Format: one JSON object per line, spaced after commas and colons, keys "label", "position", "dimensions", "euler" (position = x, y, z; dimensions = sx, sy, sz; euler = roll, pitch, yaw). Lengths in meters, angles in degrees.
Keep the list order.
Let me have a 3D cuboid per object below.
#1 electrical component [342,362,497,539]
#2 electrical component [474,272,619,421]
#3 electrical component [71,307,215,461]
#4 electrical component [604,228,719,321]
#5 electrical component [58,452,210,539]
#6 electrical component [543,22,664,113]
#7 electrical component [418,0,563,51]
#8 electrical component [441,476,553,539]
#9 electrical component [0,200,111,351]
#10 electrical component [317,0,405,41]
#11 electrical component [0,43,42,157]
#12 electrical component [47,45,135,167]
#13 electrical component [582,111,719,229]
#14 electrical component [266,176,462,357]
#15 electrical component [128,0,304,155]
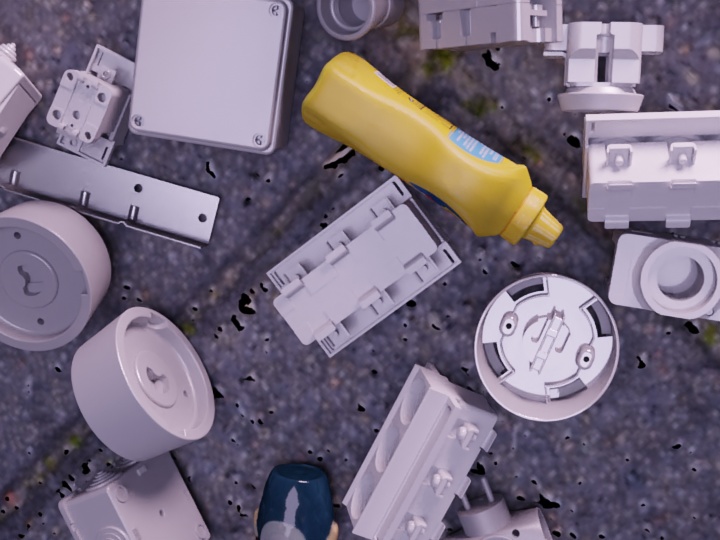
{"label": "electrical component", "position": [0.045, 0.140, 0.786], "dimensions": [0.063, 0.078, 0.121], "euler": [23, 102, -17]}
{"label": "electrical component", "position": [0.132, 0.051, 0.760], "dimensions": [0.099, 0.064, 0.099], "euler": [1, 99, 9]}
{"label": "electrical component", "position": [-0.165, 0.089, 0.793], "dimensions": [0.060, 0.108, 0.108], "euler": [-30, 93, 18]}
{"label": "electrical component", "position": [0.219, 0.003, 0.743], "dimensions": [0.089, 0.056, 0.050], "euler": [9, 100, 8]}
{"label": "electrical component", "position": [-0.166, 0.189, 0.811], "dimensions": [0.048, 0.100, 0.099], "euler": [-24, 94, 24]}
{"label": "electrical component", "position": [0.164, -0.136, 0.731], "dimensions": [0.078, 0.058, 0.057], "euler": [2, 96, 9]}
{"label": "electrical component", "position": [0.086, -0.178, 0.720], "dimensions": [0.089, 0.050, 0.055], "euler": [6, 102, 46]}
{"label": "electrical component", "position": [0.096, 0.192, 0.797], "dimensions": [0.077, 0.044, 0.079], "euler": [-21, 94, 11]}
{"label": "electrical component", "position": [-0.241, 0.000, 0.809], "dimensions": [0.108, 0.060, 0.108], "euler": [5, 114, 10]}
{"label": "electrical component", "position": [0.004, -0.183, 0.744], "dimensions": [0.044, 0.065, 0.044], "euler": [8, 109, 24]}
{"label": "electrical component", "position": [-0.279, -0.124, 0.791], "dimensions": [0.061, 0.061, 0.096], "euler": [38, 82, 2]}
{"label": "electrical component", "position": [-0.194, -0.120, 0.787], "dimensions": [0.042, 0.064, 0.081], "euler": [26, 101, 3]}
{"label": "electrical component", "position": [0.213, -0.067, 0.722], "dimensions": [0.121, 0.078, 0.063], "euler": [-1, 54, 9]}
{"label": "electrical component", "position": [0.000, 0.000, 0.773], "dimensions": [0.121, 0.063, 0.078], "euler": [-37, 91, 12]}
{"label": "electrical component", "position": [-0.102, -0.144, 0.772], "dimensions": [0.109, 0.056, 0.108], "euler": [10, 100, 8]}
